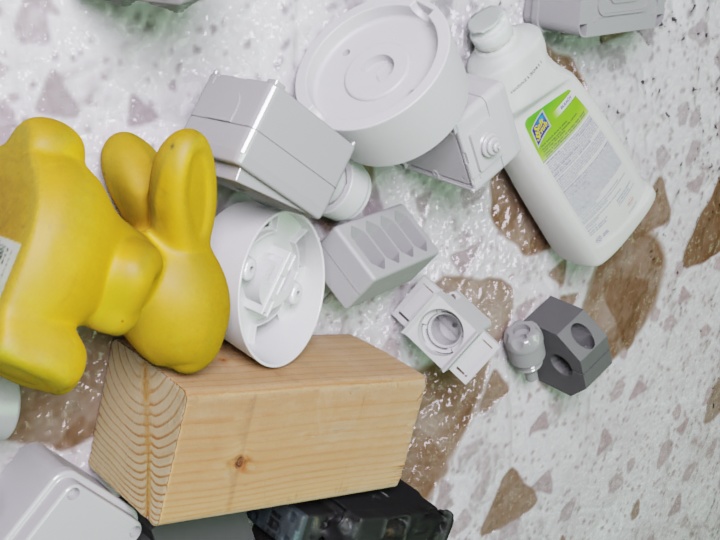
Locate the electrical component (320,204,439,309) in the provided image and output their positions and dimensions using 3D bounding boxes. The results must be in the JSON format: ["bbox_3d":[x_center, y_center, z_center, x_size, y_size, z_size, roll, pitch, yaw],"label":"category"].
[{"bbox_3d":[0.000,0.000,0.773,0.083,0.047,0.075,-22,161,-50],"label":"electrical component"}]

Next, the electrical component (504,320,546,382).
[{"bbox_3d":[0.149,0.075,0.959,0.035,0.035,0.061,-39,133,-24],"label":"electrical component"}]

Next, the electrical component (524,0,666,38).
[{"bbox_3d":[0.187,-0.228,0.843,0.113,0.057,0.078,-16,119,-38],"label":"electrical component"}]

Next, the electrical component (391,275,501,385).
[{"bbox_3d":[0.071,0.045,0.845,0.042,0.081,0.064,-50,168,19],"label":"electrical component"}]

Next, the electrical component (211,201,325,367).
[{"bbox_3d":[-0.064,0.006,0.703,0.099,0.064,0.099,-34,135,-42],"label":"electrical component"}]

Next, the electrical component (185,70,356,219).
[{"bbox_3d":[-0.054,-0.069,0.653,0.096,0.062,0.061,33,78,-46],"label":"electrical component"}]

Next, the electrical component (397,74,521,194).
[{"bbox_3d":[0.070,-0.102,0.761,0.061,0.096,0.061,-41,131,-23],"label":"electrical component"}]

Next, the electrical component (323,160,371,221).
[{"bbox_3d":[-0.025,-0.060,0.728,0.055,0.045,0.045,22,93,-46],"label":"electrical component"}]

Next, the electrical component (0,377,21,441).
[{"bbox_3d":[-0.225,0.074,0.600,0.055,0.045,0.045,5,104,-44],"label":"electrical component"}]

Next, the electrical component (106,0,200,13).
[{"bbox_3d":[-0.112,-0.185,0.554,0.048,0.100,0.099,-35,130,-44],"label":"electrical component"}]

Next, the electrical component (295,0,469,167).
[{"bbox_3d":[0.019,-0.118,0.703,0.108,0.108,0.060,-54,141,-11],"label":"electrical component"}]

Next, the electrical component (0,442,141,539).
[{"bbox_3d":[-0.200,0.174,0.659,0.113,0.057,0.078,-53,135,-12],"label":"electrical component"}]
